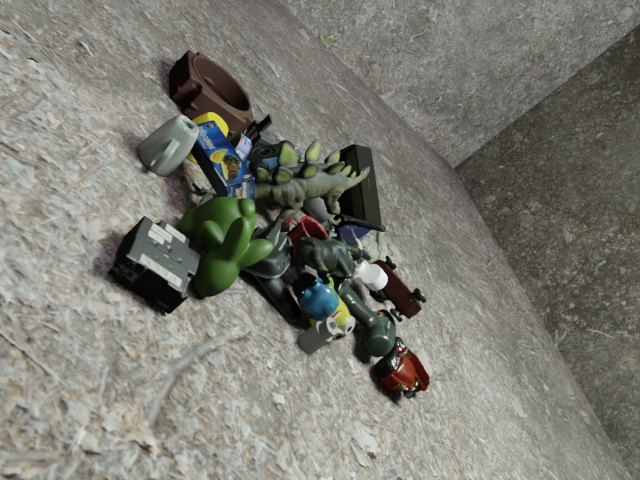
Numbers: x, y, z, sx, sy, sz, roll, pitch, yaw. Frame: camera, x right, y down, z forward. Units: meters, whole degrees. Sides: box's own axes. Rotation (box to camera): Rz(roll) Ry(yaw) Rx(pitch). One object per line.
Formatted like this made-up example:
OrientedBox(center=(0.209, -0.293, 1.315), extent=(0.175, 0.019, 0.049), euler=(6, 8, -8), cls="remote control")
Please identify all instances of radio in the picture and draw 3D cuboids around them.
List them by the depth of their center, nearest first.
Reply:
OrientedBox(center=(0.087, -0.134, 1.472), extent=(0.073, 0.131, 0.229), euler=(3, 77, -44), cls="radio")

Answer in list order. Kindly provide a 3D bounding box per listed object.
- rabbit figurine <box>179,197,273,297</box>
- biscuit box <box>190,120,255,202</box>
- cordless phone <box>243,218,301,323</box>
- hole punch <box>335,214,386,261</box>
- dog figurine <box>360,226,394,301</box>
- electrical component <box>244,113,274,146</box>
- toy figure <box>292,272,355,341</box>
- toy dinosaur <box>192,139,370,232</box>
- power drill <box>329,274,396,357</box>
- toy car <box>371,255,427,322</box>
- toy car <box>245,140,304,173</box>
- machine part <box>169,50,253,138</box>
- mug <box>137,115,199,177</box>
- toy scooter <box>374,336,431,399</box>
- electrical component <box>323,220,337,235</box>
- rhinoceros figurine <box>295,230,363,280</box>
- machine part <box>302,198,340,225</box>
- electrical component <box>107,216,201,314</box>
OrientedBox(center=(-0.157, 0.019, 0.917), extent=(0.121, 0.159, 0.170), euler=(44, 38, -40), cls="rabbit figurine")
OrientedBox(center=(-0.192, -0.149, 1.032), extent=(0.059, 0.062, 0.203), euler=(-20, 52, -23), cls="biscuit box")
OrientedBox(center=(-0.081, 0.063, 1.072), extent=(0.184, 0.089, 0.147), euler=(58, 20, -13), cls="cordless phone")
OrientedBox(center=(0.088, -0.010, 1.298), extent=(0.116, 0.092, 0.142), euler=(19, 8, -1), cls="hole punch")
OrientedBox(center=(0.124, 0.068, 1.403), extent=(0.172, 0.121, 0.190), euler=(-5, 73, -22), cls="dog figurine")
OrientedBox(center=(-0.150, -0.261, 1.343), extent=(0.047, 0.119, 0.075), euler=(23, 33, -47), cls="electrical component")
OrientedBox(center=(0.009, 0.128, 1.068), extent=(0.180, 0.082, 0.089), euler=(52, 24, -37), cls="toy figure")
OrientedBox(center=(-0.065, -0.123, 1.200), extent=(0.471, 0.198, 0.105), euler=(-18, 55, -31), cls="toy dinosaur")
OrientedBox(center=(0.095, 0.159, 1.232), extent=(0.207, 0.086, 0.232), euler=(53, 14, -12), cls="power drill")
OrientedBox(center=(0.179, 0.118, 1.291), extent=(0.053, 0.089, 0.202), euler=(53, -2, -43), cls="toy car")
OrientedBox(center=(-0.120, -0.169, 1.274), extent=(0.162, 0.102, 0.109), euler=(-14, 41, -16), cls="toy car")
OrientedBox(center=(-0.263, -0.354, 1.318), extent=(0.201, 0.087, 0.201), euler=(29, 32, -37), cls="machine part")
OrientedBox(center=(-0.281, -0.178, 1.002), extent=(0.080, 0.107, 0.110), euler=(41, 23, -19), cls="mug")
OrientedBox(center=(0.192, 0.299, 1.201), extent=(0.135, 0.075, 0.184), euler=(54, 19, 2), cls="toy scooter")
OrientedBox(center=(-0.004, -0.003, 1.266), extent=(0.045, 0.102, 0.078), euler=(-11, 87, -57), cls="electrical component")
OrientedBox(center=(0.020, 0.034, 1.119), extent=(0.190, 0.073, 0.112), euler=(6, 64, -50), cls="rhinoceros figurine")
OrientedBox(center=(-0.034, -0.124, 1.405), extent=(0.243, 0.079, 0.079), euler=(44, 24, -18), cls="machine part")
OrientedBox(center=(-0.247, 0.031, 0.821), extent=(0.114, 0.058, 0.134), euler=(42, 25, -24), cls="electrical component")
